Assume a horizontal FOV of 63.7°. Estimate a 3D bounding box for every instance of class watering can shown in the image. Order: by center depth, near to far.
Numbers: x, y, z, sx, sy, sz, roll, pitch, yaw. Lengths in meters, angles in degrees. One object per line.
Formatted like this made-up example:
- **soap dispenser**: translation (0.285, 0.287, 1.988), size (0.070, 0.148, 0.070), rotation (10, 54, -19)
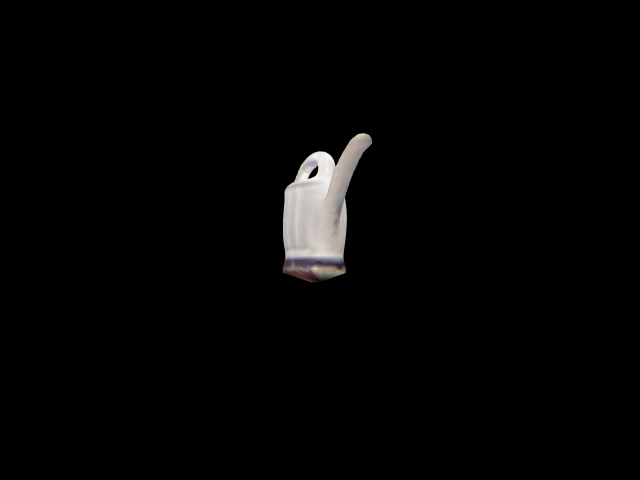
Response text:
- **watering can**: translation (0.003, -0.043, 0.850), size (0.104, 0.225, 0.346), rotation (2, -6, -18)
